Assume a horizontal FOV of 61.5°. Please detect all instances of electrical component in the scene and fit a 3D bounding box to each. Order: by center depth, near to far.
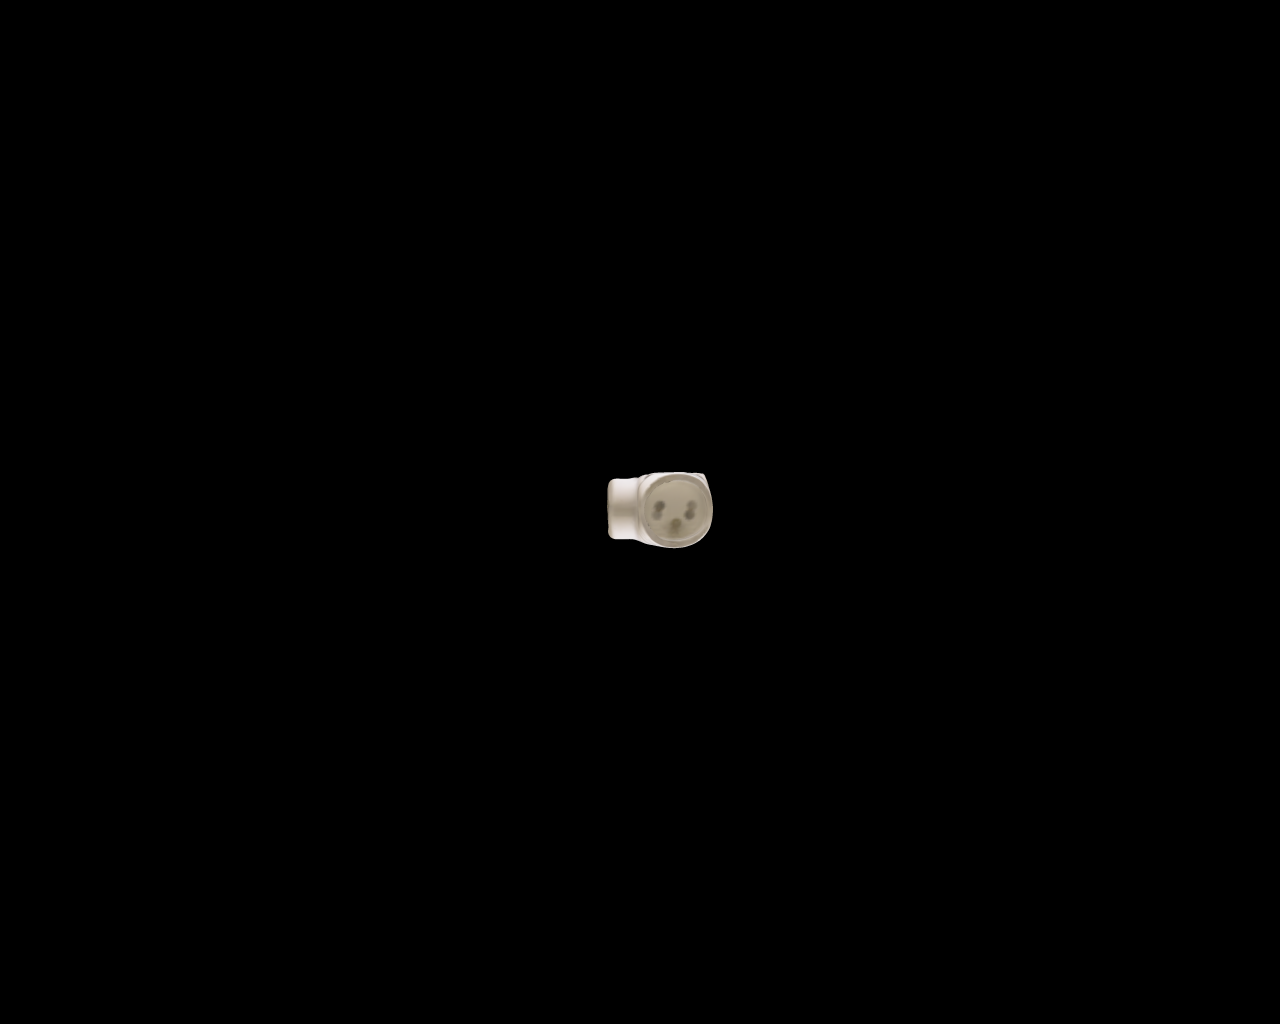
[{"bbox_3d":[0.001,-0.003,0.650,0.079,0.044,0.077,0,2,-4],"label":"electrical component"}]
